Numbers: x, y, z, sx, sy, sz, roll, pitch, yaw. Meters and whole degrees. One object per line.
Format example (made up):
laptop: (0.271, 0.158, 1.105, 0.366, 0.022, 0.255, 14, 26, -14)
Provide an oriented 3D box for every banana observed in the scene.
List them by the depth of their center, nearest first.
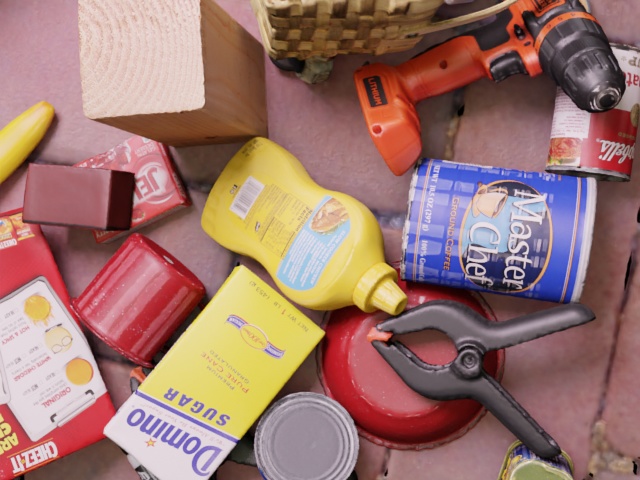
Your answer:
banana: (-0.309, -0.049, 0.932, 0.037, 0.070, 0.197, 48, 63, -6)

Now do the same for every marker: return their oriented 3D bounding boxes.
marker: (-0.145, 0.211, 0.935, 0.020, 0.020, 0.121, -37, 84, 7)

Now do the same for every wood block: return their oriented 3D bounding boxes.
wood block: (-0.108, -0.129, 0.840, 0.091, 0.206, 0.090, -3, 88, 9)

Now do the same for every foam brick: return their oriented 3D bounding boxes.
foam brick: (-0.203, -0.036, 0.902, 0.078, 0.053, 0.051, 5, 92, 12)

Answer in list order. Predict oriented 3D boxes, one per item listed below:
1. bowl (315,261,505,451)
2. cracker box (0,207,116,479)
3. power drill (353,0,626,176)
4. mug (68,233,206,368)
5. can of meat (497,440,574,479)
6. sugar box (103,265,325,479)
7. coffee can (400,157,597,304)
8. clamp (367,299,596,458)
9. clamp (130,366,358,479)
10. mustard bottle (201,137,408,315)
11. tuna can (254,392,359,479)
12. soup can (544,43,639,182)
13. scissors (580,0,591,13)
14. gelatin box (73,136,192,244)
bowl: (0.072, 0.098, 0.883, 0.162, 0.055, 0.162, 0, 89, 9)
cracker box: (-0.286, 0.097, 0.897, 0.163, 0.072, 0.214, -20, 85, -32)
power drill: (0.125, -0.122, 0.816, 0.188, 0.184, 0.057, -25, 126, 11)
mug: (-0.143, 0.056, 0.910, 0.117, 0.093, 0.081, 40, 90, -23)
can of meat: (0.166, 0.217, 0.850, 0.057, 0.084, 0.102, 20, 93, 9)
sugar box: (-0.087, 0.116, 0.878, 0.093, 0.048, 0.176, 39, 80, -3)
coffee can: (0.141, -0.007, 0.849, 0.140, 0.102, 0.103, 8, 90, 10)
clamp: (0.125, 0.083, 0.826, 0.171, 0.039, 0.120, 22, 90, 8)
clamp: (-0.095, 0.196, 0.913, 0.210, 0.036, 0.164, 40, 84, 9)
mustard bottle: (-0.005, 0.001, 0.866, 0.192, 0.058, 0.096, 36, 97, 29)
tuna can: (-0.012, 0.171, 0.881, 0.086, 0.034, 0.086, 1, 70, -3)
soup can: (0.221, -0.101, 0.854, 0.068, 0.068, 0.102, 8, 90, 9)
scissors: (0.161, -0.240, 0.893, 0.202, 0.016, 0.096, 24, 93, 9)
gelatin box: (-0.168, -0.047, 0.938, 0.089, 0.030, 0.073, -24, 86, 9)
